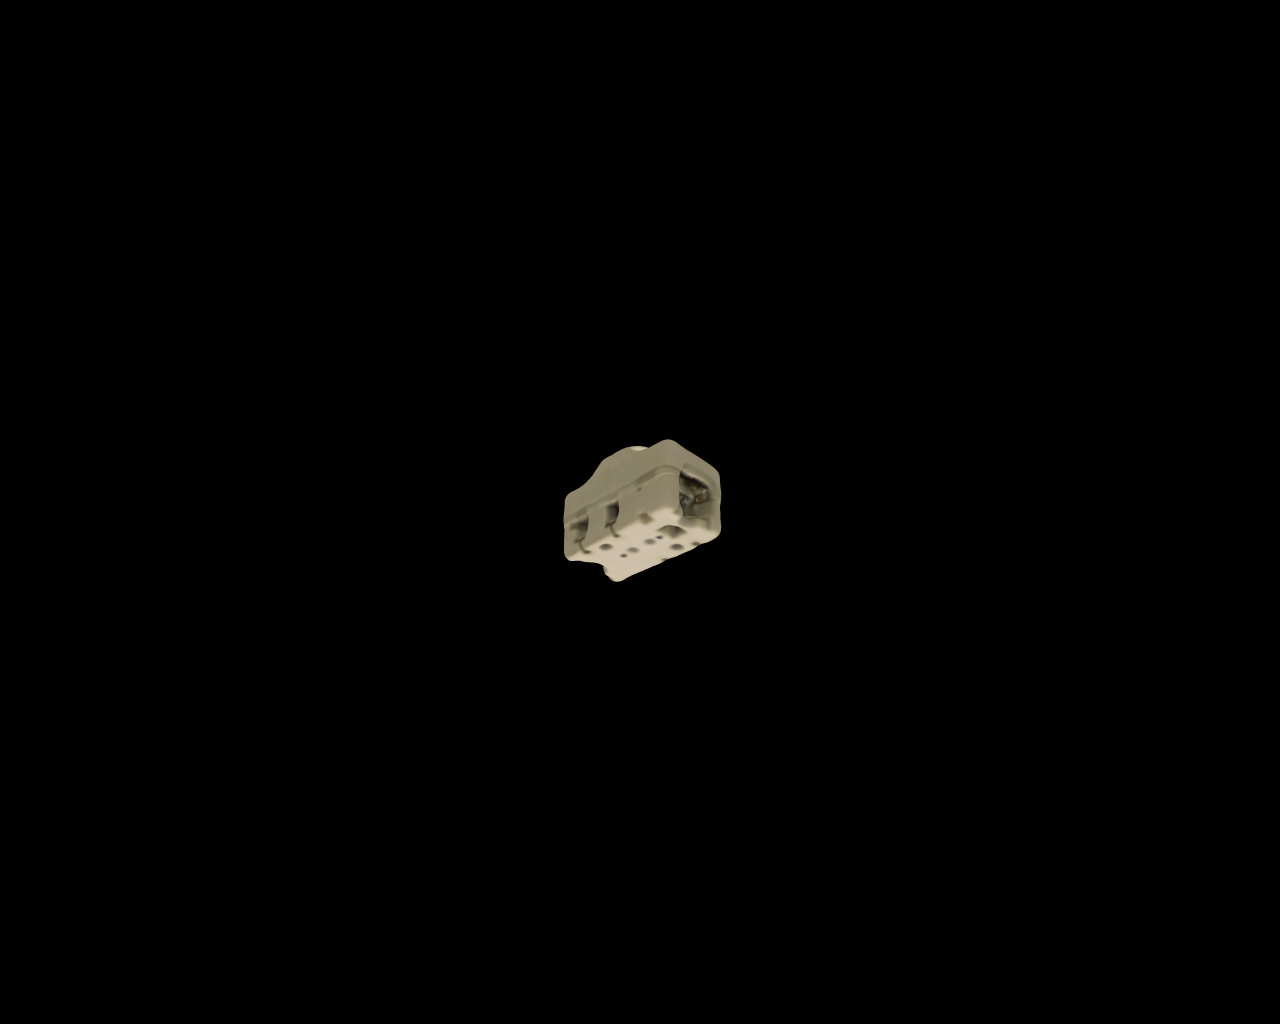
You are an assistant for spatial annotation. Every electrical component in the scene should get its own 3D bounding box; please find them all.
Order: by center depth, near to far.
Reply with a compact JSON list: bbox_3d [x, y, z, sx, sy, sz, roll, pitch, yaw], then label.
[{"bbox_3d":[0.001,-0.003,0.650,0.089,0.056,0.050,-27,-42,36],"label":"electrical component"}]
